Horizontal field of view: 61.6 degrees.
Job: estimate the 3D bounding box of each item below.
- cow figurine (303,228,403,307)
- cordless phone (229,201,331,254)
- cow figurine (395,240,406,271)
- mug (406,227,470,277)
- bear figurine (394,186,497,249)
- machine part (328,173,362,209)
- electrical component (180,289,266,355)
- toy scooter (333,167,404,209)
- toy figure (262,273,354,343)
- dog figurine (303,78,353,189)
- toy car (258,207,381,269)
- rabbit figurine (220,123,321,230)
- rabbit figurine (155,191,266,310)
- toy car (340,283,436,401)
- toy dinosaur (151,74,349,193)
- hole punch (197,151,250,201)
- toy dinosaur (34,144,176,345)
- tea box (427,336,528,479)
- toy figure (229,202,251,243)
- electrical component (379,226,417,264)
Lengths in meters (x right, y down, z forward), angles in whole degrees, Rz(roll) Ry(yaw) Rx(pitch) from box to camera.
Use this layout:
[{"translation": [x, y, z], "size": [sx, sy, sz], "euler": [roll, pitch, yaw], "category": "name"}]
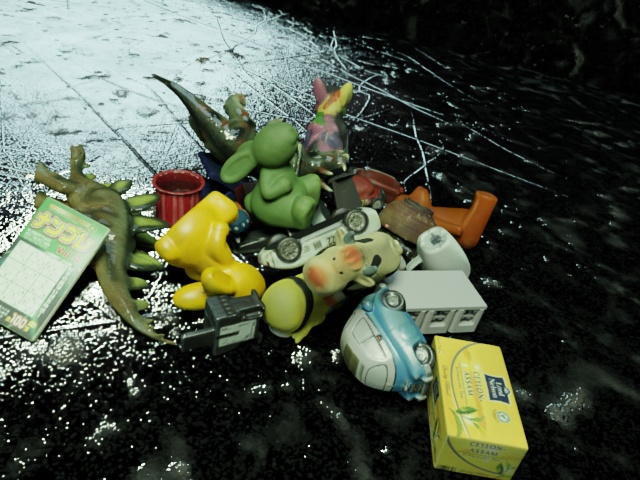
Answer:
[{"translation": [0.049, 0.035, 0.744], "size": [0.195, 0.127, 0.085], "euler": [-15, 70, -51], "category": "cow figurine"}, {"translation": [-0.061, 0.007, 0.937], "size": [0.184, 0.088, 0.147], "euler": [-12, 35, -12], "category": "cordless phone"}, {"translation": [0.088, 0.020, 0.940], "size": [0.068, 0.098, 0.168], "euler": [-36, 38, -6], "category": "cow figurine"}, {"translation": [0.194, 0.031, 0.915], "size": [0.110, 0.107, 0.081], "euler": [-23, 47, 7], "category": "mug"}, {"translation": [0.236, -0.063, 1.073], "size": [0.196, 0.131, 0.120], "euler": [25, 11, 15], "category": "bear figurine"}, {"translation": [0.052, -0.061, 1.033], "size": [0.084, 0.039, 0.139], "euler": [-6, 80, -16], "category": "machine part"}, {"translation": [-0.137, 0.118, 0.738], "size": [0.119, 0.074, 0.048], "euler": [-12, 39, -26], "category": "electrical component"}, {"translation": [0.109, -0.104, 1.147], "size": [0.135, 0.075, 0.184], "euler": [17, 29, 8], "category": "toy scooter"}, {"translation": [-0.014, 0.080, 0.811], "size": [0.180, 0.089, 0.082], "euler": [-21, 41, -40], "category": "toy figure"}, {"translation": [0.016, -0.244, 1.202], "size": [0.109, 0.219, 0.192], "euler": [9, 32, 4], "category": "dog figurine"}, {"translation": [-0.002, -0.003, 0.839], "size": [0.202, 0.056, 0.073], "euler": [-24, 13, -15], "category": "toy car"}, {"translation": [-0.076, -0.120, 0.898], "size": [0.159, 0.170, 0.121], "euler": [9, 37, 16], "category": "rabbit figurine"}, {"translation": [-0.151, 0.035, 0.801], "size": [0.173, 0.122, 0.162], "euler": [48, 24, -13], "category": "rabbit figurine"}, {"translation": [0.081, 0.147, 0.731], "size": [0.103, 0.109, 0.162], "euler": [-13, 48, -18], "category": "toy car"}, {"translation": [-0.139, -0.183, 1.052], "size": [0.404, 0.131, 0.192], "euler": [17, 29, -30], "category": "toy dinosaur"}, {"translation": [-0.190, -0.117, 1.073], "size": [0.116, 0.092, 0.142], "euler": [-4, 32, -27], "category": "hole punch"}, {"translation": [-0.345, -0.011, 0.853], "size": [0.198, 0.105, 0.472], "euler": [-4, 46, -28], "category": "toy dinosaur"}, {"translation": [0.192, 0.209, 0.690], "size": [0.098, 0.068, 0.170], "euler": [9, 32, -1], "category": "tea box"}, {"translation": [-0.162, -0.041, 0.953], "size": [0.058, 0.064, 0.155], "euler": [-50, 31, -10], "category": "toy figure"}, {"translation": [0.143, 0.013, 0.979], "size": [0.078, 0.045, 0.102], "euler": [11, 22, -46], "category": "electrical component"}]
